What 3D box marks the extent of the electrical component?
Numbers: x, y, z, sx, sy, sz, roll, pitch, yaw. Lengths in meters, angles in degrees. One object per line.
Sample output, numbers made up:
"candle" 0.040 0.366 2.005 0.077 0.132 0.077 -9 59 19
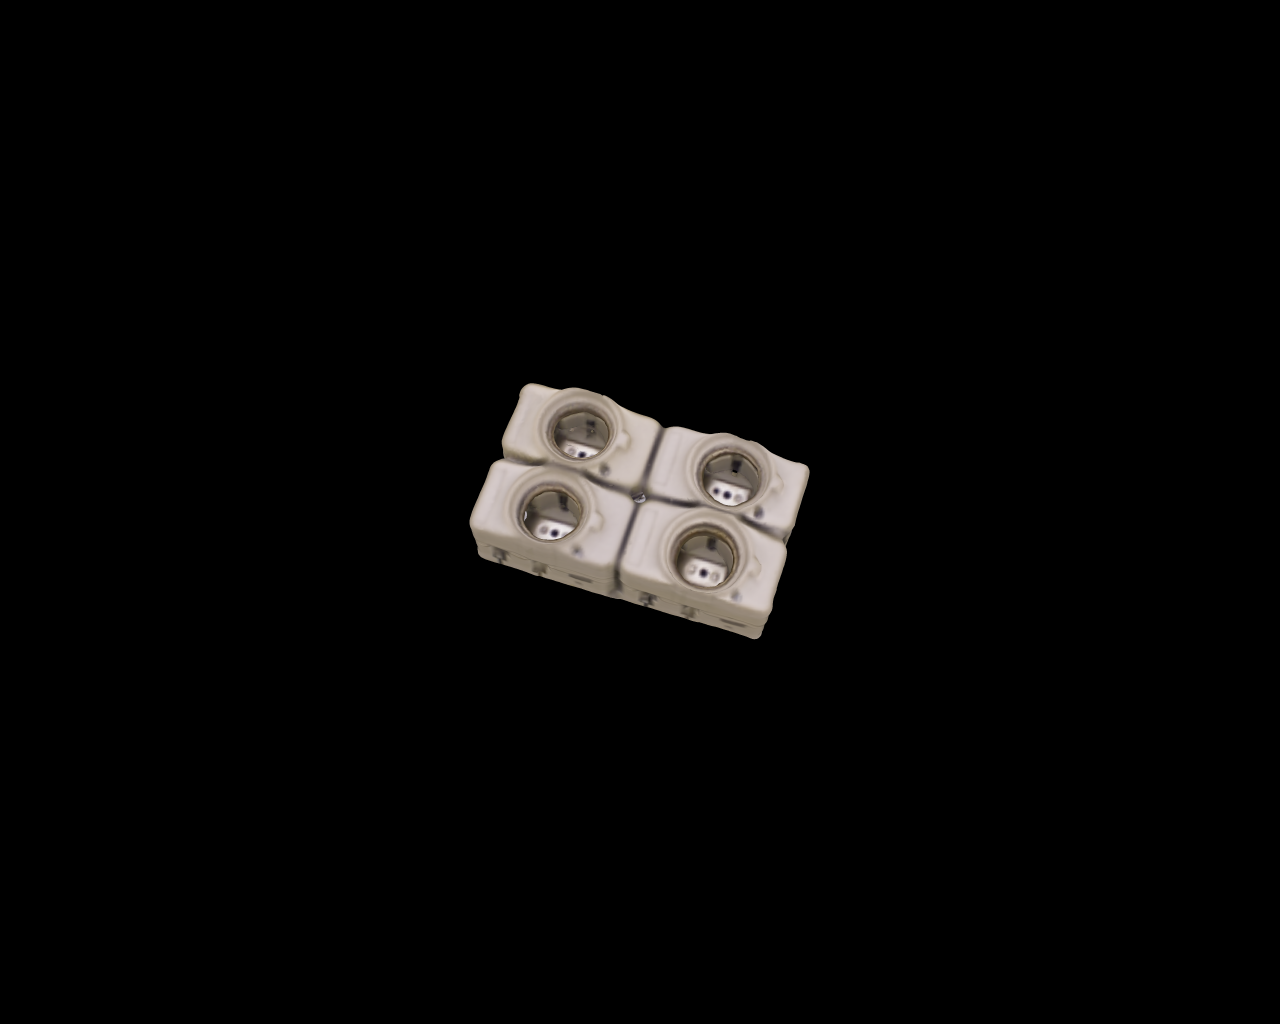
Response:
"electrical component" 0.001 -0.003 0.650 0.186 0.105 0.060 17 -22 7
